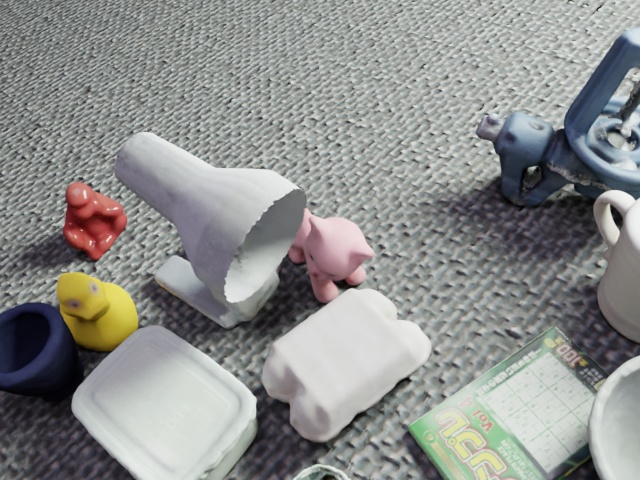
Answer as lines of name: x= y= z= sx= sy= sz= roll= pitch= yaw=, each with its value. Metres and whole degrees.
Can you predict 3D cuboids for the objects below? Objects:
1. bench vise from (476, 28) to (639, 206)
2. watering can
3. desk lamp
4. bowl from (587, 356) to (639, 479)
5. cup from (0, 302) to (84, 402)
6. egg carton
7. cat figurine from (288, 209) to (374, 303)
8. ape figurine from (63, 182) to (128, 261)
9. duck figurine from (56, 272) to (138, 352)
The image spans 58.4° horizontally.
bench vise: x=0.269 y=-0.113 z=0.576 sx=0.207 sy=0.220 sz=0.121 roll=-4 pitch=51 yaw=9
watering can: x=0.317 y=0.006 z=0.487 sx=0.172 sy=0.194 sz=0.101 roll=22 pitch=59 yaw=26
desk lamp: x=-0.107 y=-0.003 z=0.570 sx=0.202 sy=0.214 sz=0.118 roll=25 pitch=60 yaw=28
bowl: x=0.288 y=0.173 z=0.437 sx=0.167 sy=0.075 sz=0.167 roll=-6 pitch=51 yaw=7
cup: x=-0.296 y=0.129 z=0.581 sx=0.118 sy=0.095 sz=0.091 roll=-22 pitch=51 yaw=-6
egg carton: x=0.023 y=0.115 z=0.543 sx=0.150 sy=0.069 sz=0.107 roll=-35 pitch=53 yaw=-16
cat figurine: x=0.006 y=0.002 z=0.605 sx=0.067 sy=0.118 sz=0.127 roll=-30 pitch=52 yaw=-12
ape figurine: x=-0.286 y=-0.033 z=0.711 sx=0.078 sy=0.092 sz=0.076 roll=-19 pitch=50 yaw=-4
duck figurine: x=-0.257 y=0.067 z=0.629 sx=0.104 sy=0.086 sz=0.078 roll=30 pitch=63 yaw=30
